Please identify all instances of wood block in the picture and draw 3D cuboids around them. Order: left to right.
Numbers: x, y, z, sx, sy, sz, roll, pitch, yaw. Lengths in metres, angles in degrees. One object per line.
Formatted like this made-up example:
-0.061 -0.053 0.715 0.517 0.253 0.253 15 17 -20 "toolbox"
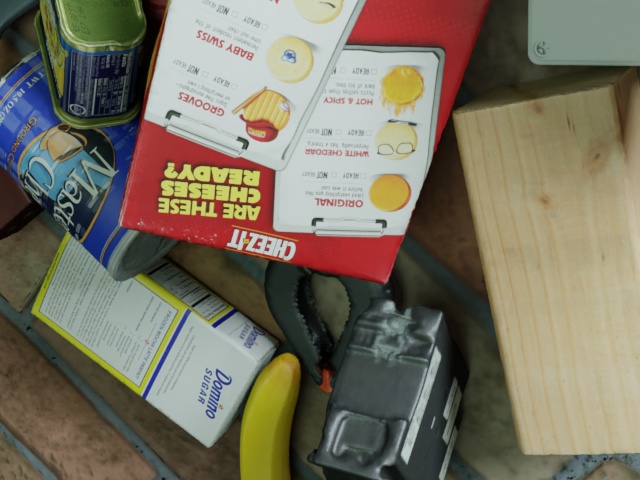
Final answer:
0.150 0.012 0.621 0.090 0.090 0.206 -7 103 28 "wood block"

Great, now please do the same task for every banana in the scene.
-0.030 0.169 0.785 0.070 0.037 0.198 6 111 37 "banana"

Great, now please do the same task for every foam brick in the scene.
-0.238 -0.038 0.816 0.078 0.052 0.051 -34 90 32 "foam brick"

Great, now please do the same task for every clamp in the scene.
-0.005 0.001 0.722 0.165 0.036 0.210 12 114 21 "clamp"

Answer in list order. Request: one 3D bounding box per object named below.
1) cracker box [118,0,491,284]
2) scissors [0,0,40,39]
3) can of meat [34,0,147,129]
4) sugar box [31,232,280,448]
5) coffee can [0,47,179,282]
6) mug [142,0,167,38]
-0.010 -0.095 0.597 0.164 0.072 0.214 13 118 -10 "cracker box"
-0.228 -0.145 0.775 0.096 0.016 0.202 2 95 18 "scissors"
-0.145 -0.136 0.672 0.084 0.057 0.102 117 139 -60 "can of meat"
-0.125 0.065 0.798 0.176 0.048 0.093 35 118 8 "sugar box"
-0.153 -0.056 0.739 0.140 0.102 0.103 43 119 8 "coffee can"
-0.056 -0.149 0.678 0.082 0.093 0.117 13 146 27 "mug"
